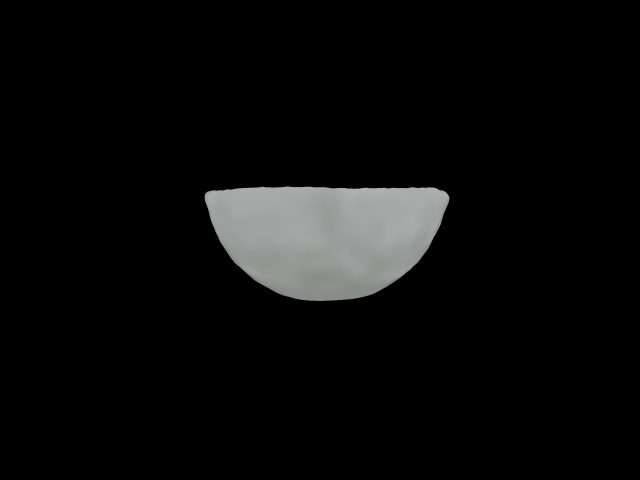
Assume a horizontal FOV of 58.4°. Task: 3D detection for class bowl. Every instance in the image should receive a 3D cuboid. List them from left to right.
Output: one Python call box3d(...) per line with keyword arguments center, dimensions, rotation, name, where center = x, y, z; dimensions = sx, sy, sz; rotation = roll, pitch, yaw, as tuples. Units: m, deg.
box3d(center=(0.004, 0.001, 0.400), dimensions=(0.167, 0.075, 0.167), rotation=(0, 4, 0), name="bowl")
